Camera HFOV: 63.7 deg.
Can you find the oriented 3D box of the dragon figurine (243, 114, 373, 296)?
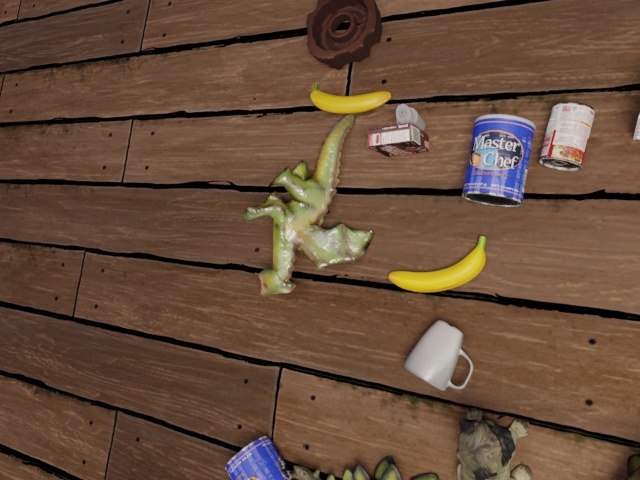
[{"bbox_3d":[0.003,-0.054,1.065,0.244,0.121,0.411,44,87,9],"label":"dragon figurine"}]
